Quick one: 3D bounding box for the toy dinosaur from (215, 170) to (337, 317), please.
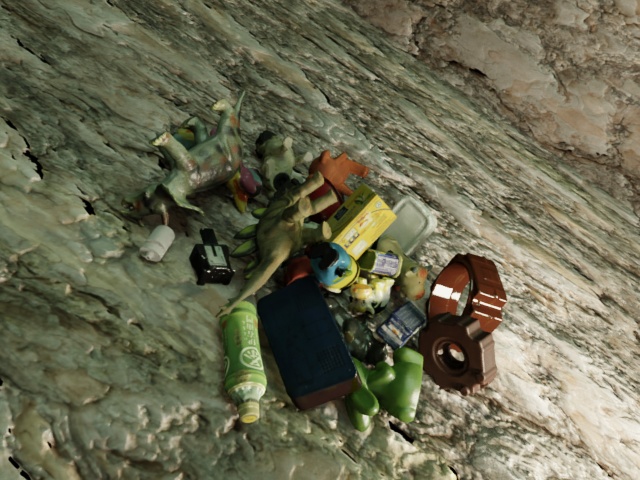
[{"bbox_3d":[-0.080,-0.013,1.099,0.105,0.199,0.471,55,28,-18],"label":"toy dinosaur"}]

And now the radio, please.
[{"bbox_3d":[-0.025,0.190,1.004,0.131,0.073,0.230,-23,53,-6],"label":"radio"}]

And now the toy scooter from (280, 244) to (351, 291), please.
[{"bbox_3d":[-0.022,0.062,1.203,0.184,0.075,0.135,-4,49,-44],"label":"toy scooter"}]

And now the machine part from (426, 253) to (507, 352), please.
[{"bbox_3d":[0.336,0.146,1.266,0.087,0.201,0.201,17,39,-14],"label":"machine part"}]

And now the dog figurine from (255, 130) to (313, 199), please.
[{"bbox_3d":[-0.131,-0.201,1.434,0.121,0.172,0.191,44,-13,-34],"label":"dog figurine"}]

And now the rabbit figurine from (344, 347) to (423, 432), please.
[{"bbox_3d":[0.098,0.284,1.029,0.170,0.121,0.159,14,43,5],"label":"rabbit figurine"}]

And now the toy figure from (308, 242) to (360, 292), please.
[{"bbox_3d":[0.031,0.053,1.070,0.089,0.180,0.082,-16,68,4],"label":"toy figure"}]

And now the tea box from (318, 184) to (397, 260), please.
[{"bbox_3d":[0.079,-0.030,1.217,0.098,0.169,0.068,44,1,-42],"label":"tea box"}]

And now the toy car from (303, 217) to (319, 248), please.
[{"bbox_3d":[-0.003,-0.004,1.292,0.202,0.073,0.056,20,38,-17],"label":"toy car"}]

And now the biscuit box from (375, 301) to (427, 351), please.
[{"bbox_3d":[0.180,0.183,1.163,0.063,0.059,0.202,44,14,15],"label":"biscuit box"}]

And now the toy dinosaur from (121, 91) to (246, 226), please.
[{"bbox_3d":[-0.244,-0.175,1.165,0.405,0.131,0.192,-42,112,-35],"label":"toy dinosaur"}]

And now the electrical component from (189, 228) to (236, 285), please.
[{"bbox_3d":[-0.227,0.034,1.102,0.075,0.047,0.119,0,46,-37],"label":"electrical component"}]

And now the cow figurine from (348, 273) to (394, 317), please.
[{"bbox_3d":[0.106,0.130,1.189,0.068,0.098,0.167,12,8,26],"label":"cow figurine"}]

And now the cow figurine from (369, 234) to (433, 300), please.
[{"bbox_3d":[0.195,0.067,1.316,0.085,0.127,0.195,-2,46,-35],"label":"cow figurine"}]

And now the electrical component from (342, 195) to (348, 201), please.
[{"bbox_3d":[0.098,-0.061,1.443,0.115,0.058,0.134,24,33,-21],"label":"electrical component"}]

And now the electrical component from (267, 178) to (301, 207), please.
[{"bbox_3d":[-0.087,-0.110,1.332,0.045,0.102,0.078,41,-1,30],"label":"electrical component"}]

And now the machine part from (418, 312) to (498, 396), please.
[{"bbox_3d":[0.289,0.240,1.144,0.056,0.179,0.179,-16,58,-42],"label":"machine part"}]

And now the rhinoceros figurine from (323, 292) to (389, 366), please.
[{"bbox_3d":[0.058,0.193,1.119,0.190,0.073,0.112,40,26,13],"label":"rhinoceros figurine"}]

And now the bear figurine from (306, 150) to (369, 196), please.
[{"bbox_3d":[0.045,-0.177,1.457,0.132,0.120,0.196,32,12,6],"label":"bear figurine"}]

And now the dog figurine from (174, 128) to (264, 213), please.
[{"bbox_3d":[-0.238,-0.165,1.281,0.191,0.108,0.219,-12,57,-45],"label":"dog figurine"}]
